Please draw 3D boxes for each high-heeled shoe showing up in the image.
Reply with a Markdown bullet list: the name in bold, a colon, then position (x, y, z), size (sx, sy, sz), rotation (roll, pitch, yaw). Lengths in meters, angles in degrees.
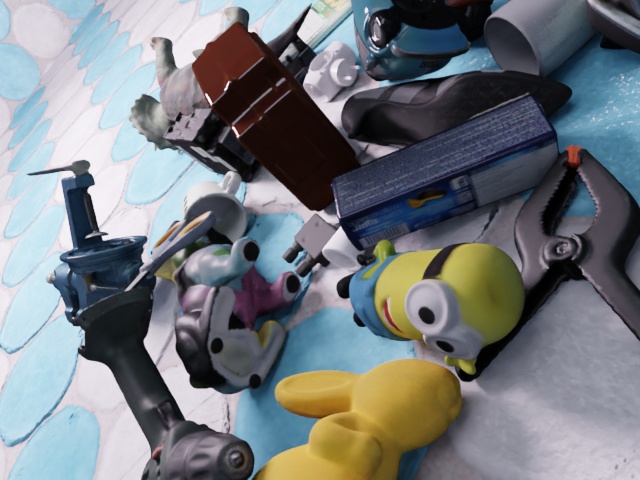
- **high-heeled shoe**: position (0.136, -0.146, 0.592), size (0.249, 0.086, 0.145), rotation (-3, 25, 21)

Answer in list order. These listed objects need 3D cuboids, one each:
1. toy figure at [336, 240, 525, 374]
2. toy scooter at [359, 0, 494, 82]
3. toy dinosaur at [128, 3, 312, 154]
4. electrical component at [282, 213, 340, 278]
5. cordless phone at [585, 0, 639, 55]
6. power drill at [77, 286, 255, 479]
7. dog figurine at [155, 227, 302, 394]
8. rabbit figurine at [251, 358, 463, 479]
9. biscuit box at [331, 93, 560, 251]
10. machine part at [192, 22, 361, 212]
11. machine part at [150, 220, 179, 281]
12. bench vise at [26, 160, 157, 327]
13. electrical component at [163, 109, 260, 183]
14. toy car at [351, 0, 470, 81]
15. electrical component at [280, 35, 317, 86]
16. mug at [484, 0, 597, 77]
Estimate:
- **toy figure**: position (0.081, 0.042, 0.440), size (0.089, 0.082, 0.180), rotation (-59, 18, -13)
- **toy scooter**: position (0.116, -0.288, 0.658), size (0.184, 0.075, 0.135), rotation (-15, 88, 40)
- **toy dinosaur**: position (-0.181, -0.249, 0.880), size (0.405, 0.131, 0.192), rotation (-3, 83, 43)
- **electrical component**: position (-0.001, -0.002, 0.620), size (0.094, 0.021, 0.063), rotation (-49, 39, 3)
- **cordless phone**: position (0.270, -0.260, 0.443), size (0.146, 0.184, 0.089), rotation (-54, 35, -4)
- **power drill**: position (-0.141, 0.146, 0.488), size (0.207, 0.086, 0.232), rotation (51, 142, 15)
- **dog figurine**: position (-0.135, 0.070, 0.628), size (0.219, 0.108, 0.191), rotation (-2, 61, 47)
- **rabbit figurine**: position (0.035, 0.162, 0.412), size (0.173, 0.121, 0.162), rotation (-47, 28, -18)
- **biscuit box**: position (0.112, -0.058, 0.502), size (0.203, 0.059, 0.063), rotation (-21, 48, 15)
- **machine part**: position (-0.046, -0.144, 0.633), size (0.087, 0.200, 0.202), rotation (-41, 40, 7)
- **machine part**: position (-0.207, 0.019, 0.785), size (0.084, 0.039, 0.139), rotation (-46, 38, -3)
- **bench vise**: position (-0.339, 0.004, 0.792), size (0.224, 0.129, 0.240), rotation (3, 107, 44)
- **electrical component**: position (-0.149, -0.139, 0.793), size (0.134, 0.114, 0.058), rotation (16, 76, 48)
- **toy car**: position (0.080, -0.230, 0.587), size (0.162, 0.109, 0.103), rotation (66, 153, 25)
- **electrical component**: position (-0.033, -0.266, 0.836), size (0.075, 0.047, 0.119), rotation (-43, 40, 9)
- **mug**: position (0.228, -0.222, 0.543), size (0.107, 0.080, 0.110), rotation (-34, 33, 1)
